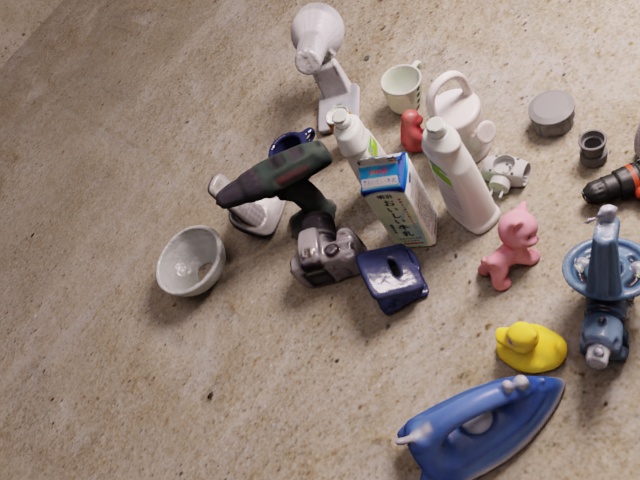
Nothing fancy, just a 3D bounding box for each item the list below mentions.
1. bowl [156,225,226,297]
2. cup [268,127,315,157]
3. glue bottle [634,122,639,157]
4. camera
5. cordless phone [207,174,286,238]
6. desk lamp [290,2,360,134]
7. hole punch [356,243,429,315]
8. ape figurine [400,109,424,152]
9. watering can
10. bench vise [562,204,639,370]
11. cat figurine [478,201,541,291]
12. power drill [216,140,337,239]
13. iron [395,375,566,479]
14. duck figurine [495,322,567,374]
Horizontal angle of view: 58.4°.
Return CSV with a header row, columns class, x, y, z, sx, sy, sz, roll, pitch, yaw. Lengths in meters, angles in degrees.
class,x,y,z,sx,sy,sz,roll,pitch,yaw
bowl,-0.264,0.056,1.232,0.167,0.075,0.167,-13,56,21
cup,-0.044,-0.183,1.249,0.118,0.095,0.091,-44,51,-3
glue bottle,0.536,-0.198,0.900,0.078,0.174,0.037,-34,51,6
camera,0.010,0.004,1.101,0.143,0.101,0.136,-17,55,18
cordless phone,-0.153,-0.103,1.199,0.093,0.186,0.147,2,62,29
desk lamp,0.010,-0.383,1.267,0.117,0.214,0.203,-12,56,21
hole punch,0.127,0.059,1.012,0.101,0.091,0.108,-29,52,9
ape figurine,0.191,-0.226,1.153,0.076,0.092,0.077,-29,52,9
watering can,0.255,-0.228,1.054,0.172,0.195,0.101,22,73,36
bench vise,0.401,0.063,0.781,0.121,0.220,0.207,-12,56,21
cat figurine,0.308,0.005,0.932,0.128,0.118,0.067,-44,51,-2
power drill,-0.062,-0.088,1.127,0.229,0.209,0.075,-35,51,4
iron,0.226,0.246,0.811,0.258,0.142,0.118,-33,51,6
duck figurine,0.313,0.153,0.859,0.104,0.086,0.077,3,63,29
